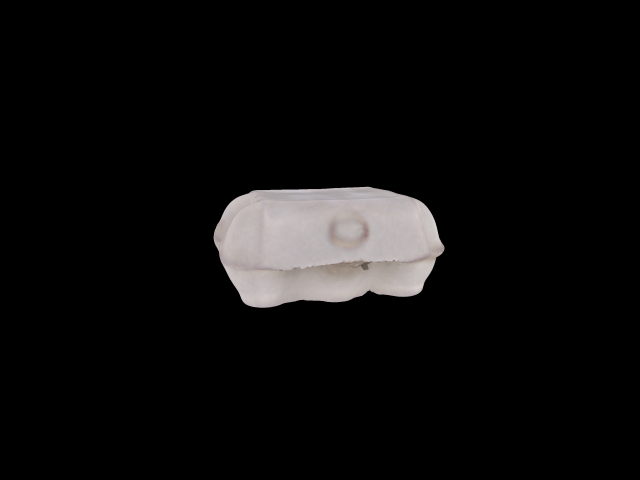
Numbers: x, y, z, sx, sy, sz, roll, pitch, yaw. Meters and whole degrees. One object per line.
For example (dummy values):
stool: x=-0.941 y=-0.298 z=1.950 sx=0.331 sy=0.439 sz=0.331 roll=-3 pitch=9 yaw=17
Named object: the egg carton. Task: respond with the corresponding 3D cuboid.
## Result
egg carton: x=0.004 y=0.001 z=0.400 sx=0.150 sy=0.069 sz=0.107 roll=-3 pitch=11 yaw=-16
